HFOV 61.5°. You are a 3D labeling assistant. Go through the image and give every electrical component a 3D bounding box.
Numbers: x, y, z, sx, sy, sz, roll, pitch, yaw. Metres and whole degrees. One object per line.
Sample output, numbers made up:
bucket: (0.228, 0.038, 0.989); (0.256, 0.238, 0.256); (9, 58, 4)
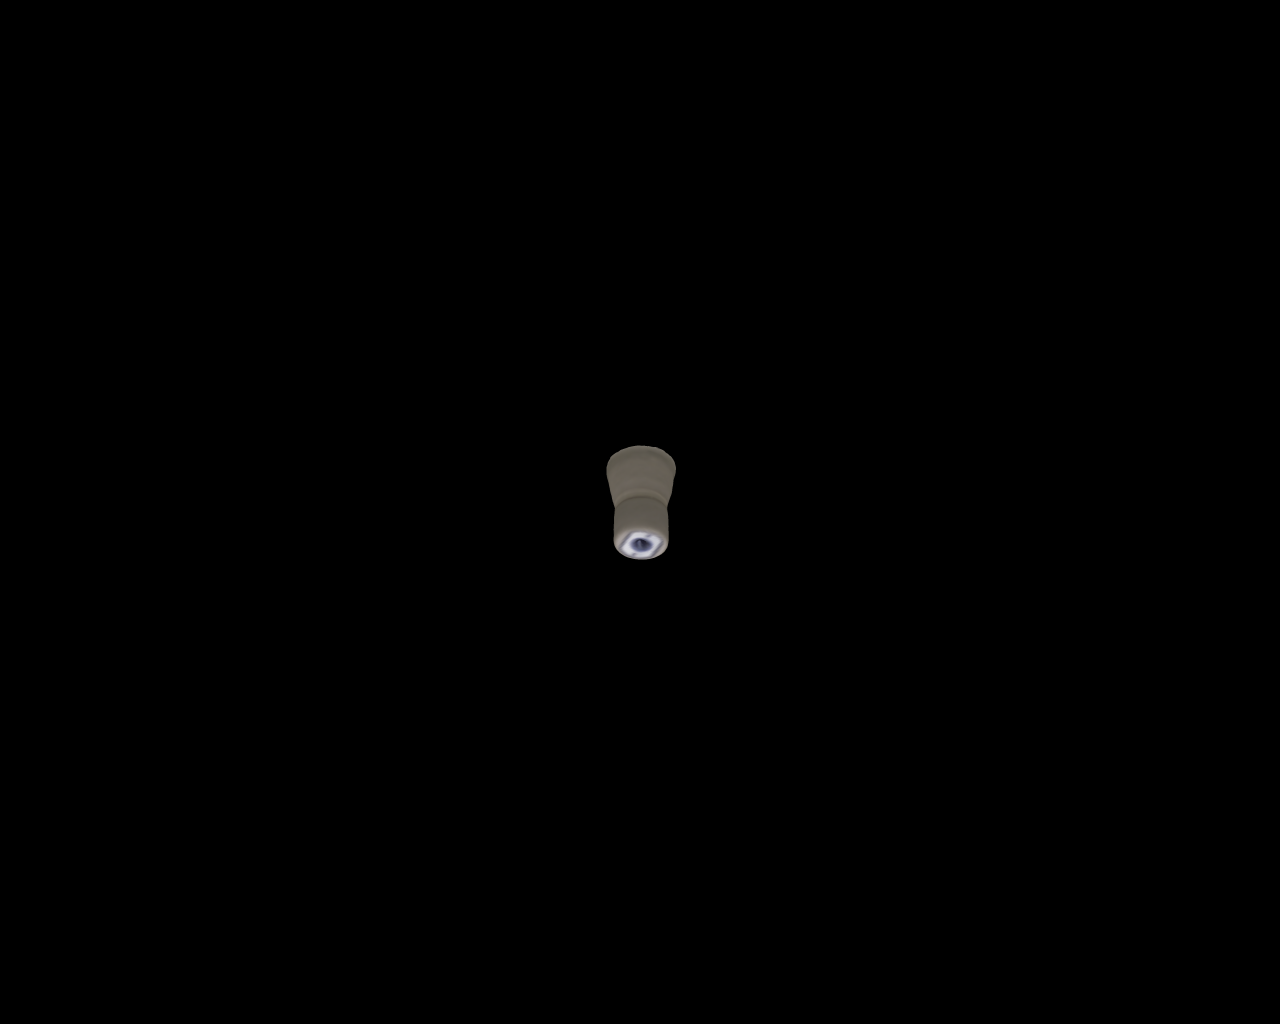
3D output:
electrical component: (0.001, -0.003, 0.650); (0.044, 0.065, 0.044); (0, -40, 0)
